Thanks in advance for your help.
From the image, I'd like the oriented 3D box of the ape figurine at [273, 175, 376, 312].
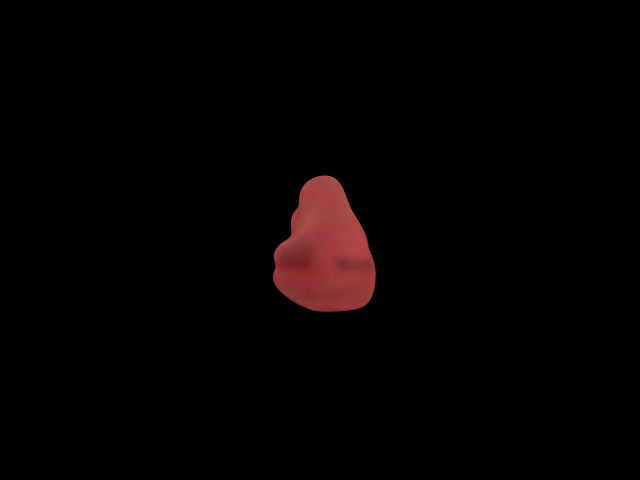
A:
[{"bbox_3d":[0.004,0.001,0.400,0.078,0.092,0.076,-1,3,-27],"label":"ape figurine"}]
